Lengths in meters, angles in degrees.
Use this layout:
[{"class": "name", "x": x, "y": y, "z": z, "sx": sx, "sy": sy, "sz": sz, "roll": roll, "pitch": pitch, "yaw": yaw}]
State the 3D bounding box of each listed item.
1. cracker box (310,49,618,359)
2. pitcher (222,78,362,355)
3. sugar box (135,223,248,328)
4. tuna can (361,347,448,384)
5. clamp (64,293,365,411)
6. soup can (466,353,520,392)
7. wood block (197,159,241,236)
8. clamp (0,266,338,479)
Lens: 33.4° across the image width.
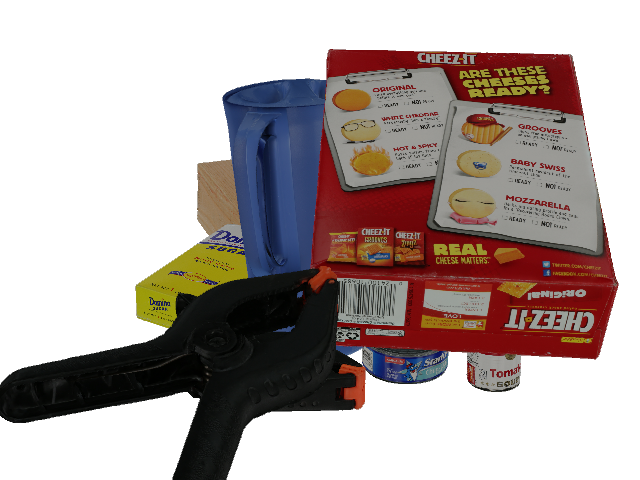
[{"class": "cracker box", "x": 0.080, "y": -0.030, "z": 0.653, "sx": 0.164, "sy": 0.072, "sz": 0.213, "roll": 2, "pitch": 43, "yaw": 2}, {"class": "pitcher", "x": -0.016, "y": -0.017, "z": 0.942, "sx": 0.149, "sy": 0.243, "sz": 0.145, "roll": -10, "pitch": 19, "yaw": -19}, {"class": "sugar box", "x": -0.105, "y": 0.038, "z": 1.122, "sx": 0.093, "sy": 0.048, "sz": 0.176, "roll": 15, "pitch": 31, "yaw": 23}, {"class": "tuna can", "x": 0.082, "y": 0.106, "z": 1.041, "sx": 0.086, "sy": 0.034, "sz": 0.086, "roll": 0, "pitch": 21, "yaw": 0}, {"class": "clamp", "x": -0.062, "y": 0.084, "z": 0.787, "sx": 0.210, "sy": 0.036, "sz": 0.164, "roll": 6, "pitch": 20, "yaw": 18}, {"class": "soup can", "x": 0.217, "y": 0.129, "z": 1.333, "sx": 0.068, "sy": 0.102, "sz": 0.068, "roll": -1, "pitch": 18, "yaw": 0}, {"class": "wood block", "x": -0.085, "y": -0.027, "z": 1.361, "sx": 0.090, "sy": 0.090, "sz": 0.206, "roll": -8, "pitch": 27, "yaw": -22}, {"class": "clamp", "x": -0.044, "y": 0.065, "z": 0.480, "sx": 0.171, "sy": 0.039, "sz": 0.120, "roll": -27, "pitch": 50, "yaw": -31}]
